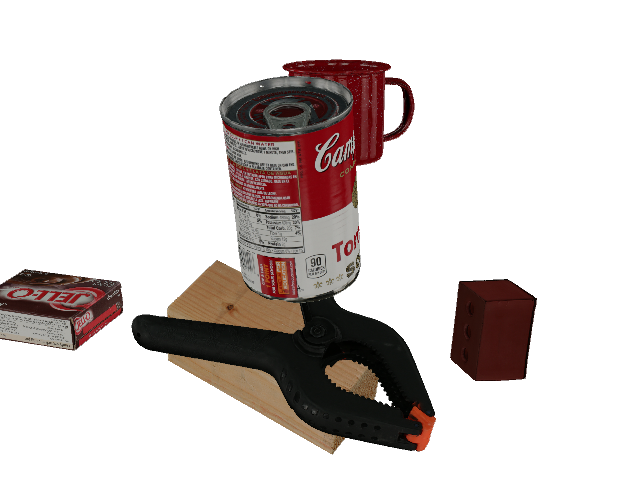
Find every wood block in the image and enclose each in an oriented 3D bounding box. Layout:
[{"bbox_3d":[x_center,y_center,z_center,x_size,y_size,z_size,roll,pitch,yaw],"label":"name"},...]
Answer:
[{"bbox_3d":[-0.048,0.117,1.100,0.206,0.090,0.090,27,48,20],"label":"wood block"}]

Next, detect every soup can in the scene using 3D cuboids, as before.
[{"bbox_3d":[-0.014,-0.026,0.562,0.068,0.102,0.068,-3,30,2],"label":"soup can"}]

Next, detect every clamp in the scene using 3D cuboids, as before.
[{"bbox_3d":[-0.015,0.075,0.731,0.164,0.036,0.210,-31,58,-29],"label":"clamp"}]

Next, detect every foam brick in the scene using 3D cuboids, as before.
[{"bbox_3d":[0.151,0.079,0.941,0.051,0.078,0.053,-3,18,-20],"label":"foam brick"}]

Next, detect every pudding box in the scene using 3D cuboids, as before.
[{"bbox_3d":[-0.258,0.064,1.014,0.114,0.039,0.090,4,20,19],"label":"pudding box"}]

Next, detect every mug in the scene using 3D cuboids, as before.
[{"bbox_3d":[0.025,-0.111,0.924,0.117,0.081,0.093,-5,16,-18],"label":"mug"}]
